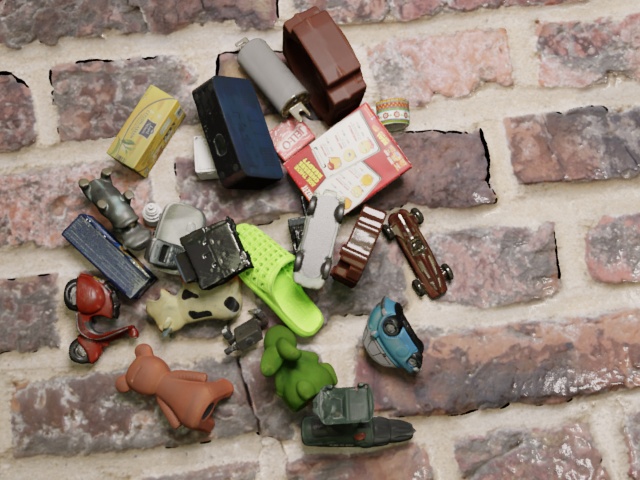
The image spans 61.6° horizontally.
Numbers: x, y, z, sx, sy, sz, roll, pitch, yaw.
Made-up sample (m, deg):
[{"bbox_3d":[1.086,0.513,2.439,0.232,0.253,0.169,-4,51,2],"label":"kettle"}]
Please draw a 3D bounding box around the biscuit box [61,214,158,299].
[{"bbox_3d":[-0.434,0.033,1.111,0.203,0.059,0.063,43,86,2],"label":"biscuit box"}]

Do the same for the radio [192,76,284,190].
[{"bbox_3d":[-0.169,-0.218,1.105,0.073,0.131,0.229,-24,83,34],"label":"radio"}]

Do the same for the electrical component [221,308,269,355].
[{"bbox_3d":[-0.155,0.184,1.104,0.102,0.078,0.045,-28,111,4],"label":"electrical component"}]

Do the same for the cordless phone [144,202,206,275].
[{"bbox_3d":[-0.299,-0.010,1.059,0.089,0.184,0.146,15,84,4],"label":"cordless phone"}]

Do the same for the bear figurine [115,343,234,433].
[{"bbox_3d":[-0.294,0.296,1.077,0.196,0.132,0.120,24,82,18],"label":"bear figurine"}]

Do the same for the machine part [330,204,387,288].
[{"bbox_3d":[0.077,0.012,1.081,0.056,0.179,0.179,25,84,4],"label":"machine part"}]

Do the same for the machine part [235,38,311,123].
[{"bbox_3d":[-0.099,-0.343,1.140,0.079,0.079,0.243,-36,74,-5],"label":"machine part"}]

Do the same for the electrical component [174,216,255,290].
[{"bbox_3d":[-0.209,0.032,1.042,0.134,0.058,0.115,-27,81,0],"label":"electrical component"}]

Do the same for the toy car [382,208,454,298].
[{"bbox_3d":[0.209,0.026,1.142,0.089,0.053,0.202,-26,84,-8],"label":"toy car"}]

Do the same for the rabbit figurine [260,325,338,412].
[{"bbox_3d":[-0.066,0.247,1.072,0.121,0.159,0.170,-37,71,4],"label":"rabbit figurine"}]

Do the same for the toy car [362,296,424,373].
[{"bbox_3d":[0.142,0.203,1.104,0.103,0.109,0.161,-29,98,18],"label":"toy car"}]

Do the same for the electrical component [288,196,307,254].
[{"bbox_3d":[-0.042,-0.029,1.125,0.048,0.075,0.119,-12,89,-4],"label":"electrical component"}]

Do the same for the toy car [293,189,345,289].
[{"bbox_3d":[-0.002,-0.003,1.065,0.074,0.056,0.201,14,81,0],"label":"toy car"}]

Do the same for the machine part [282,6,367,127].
[{"bbox_3d":[0.008,-0.350,1.097,0.087,0.201,0.201,-33,86,-7],"label":"machine part"}]

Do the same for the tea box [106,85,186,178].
[{"bbox_3d":[-0.360,-0.223,1.122,0.068,0.098,0.169,31,82,1],"label":"tea box"}]

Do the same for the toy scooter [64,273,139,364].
[{"bbox_3d":[-0.440,0.156,1.091,0.135,0.075,0.183,-5,87,-3],"label":"toy scooter"}]

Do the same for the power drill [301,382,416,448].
[{"bbox_3d":[0.072,0.344,1.037,0.232,0.207,0.086,-4,59,5],"label":"power drill"}]

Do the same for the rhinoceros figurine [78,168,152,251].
[{"bbox_3d":[-0.418,-0.058,1.099,0.073,0.112,0.190,-34,72,-33],"label":"rhinoceros figurine"}]

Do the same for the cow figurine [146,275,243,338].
[{"bbox_3d":[-0.256,0.134,1.099,0.195,0.085,0.127,-2,78,-3],"label":"cow figurine"}]
